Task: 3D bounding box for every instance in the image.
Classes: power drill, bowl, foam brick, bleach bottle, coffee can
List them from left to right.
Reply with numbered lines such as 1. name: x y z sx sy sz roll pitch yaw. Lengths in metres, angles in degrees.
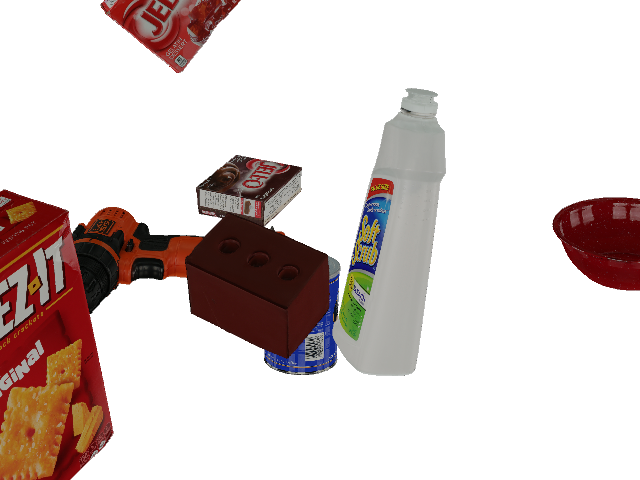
1. power drill: -0.126 0.026 0.905 0.187 0.057 0.184 8 23 -1
2. foam brick: -0.039 0.029 0.680 0.078 0.051 0.053 23 48 20
3. coffee can: -0.026 0.098 1.455 0.103 0.140 0.103 1 19 -1
4. bleach bottle: 0.067 -0.011 0.951 0.068 0.251 0.103 3 19 -16
5. bowl: 0.332 0.009 1.157 0.162 0.055 0.162 -2 27 1

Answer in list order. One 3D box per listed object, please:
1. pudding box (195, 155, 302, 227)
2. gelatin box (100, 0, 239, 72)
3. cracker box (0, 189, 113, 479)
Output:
1. pudding box: -0.083 -0.061 1.273 0.090 0.039 0.113 11 31 19
2. gelatin box: -0.106 -0.182 0.792 0.073 0.089 0.030 38 6 -32
3. cracker box: -0.230 0.099 0.740 0.072 0.214 0.164 15 37 25
